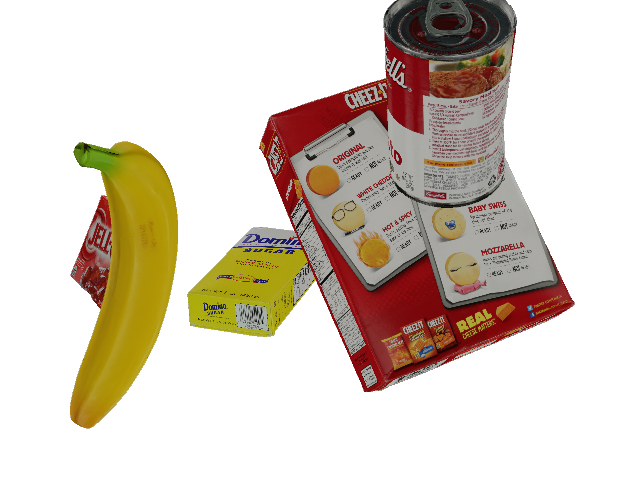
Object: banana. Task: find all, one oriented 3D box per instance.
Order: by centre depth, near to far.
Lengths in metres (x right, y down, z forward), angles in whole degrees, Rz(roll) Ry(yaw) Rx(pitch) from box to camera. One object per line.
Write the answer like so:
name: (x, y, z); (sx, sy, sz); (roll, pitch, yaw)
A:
banana: (-0.111, 0.019, 0.598); (0.069, 0.198, 0.037); (-20, 44, -35)

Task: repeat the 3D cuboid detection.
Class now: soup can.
soup can: (0.070, -0.077, 0.579); (0.068, 0.102, 0.068); (-3, 43, 3)

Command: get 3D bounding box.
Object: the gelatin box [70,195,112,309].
gelatin box: (-0.160, 0.013, 0.841); (0.030, 0.073, 0.089); (17, 11, -37)

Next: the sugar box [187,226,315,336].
sugar box: (-0.063, 0.039, 1.137); (0.093, 0.048, 0.176); (7, 28, 17)

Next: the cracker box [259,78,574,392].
cracker box: (0.069, -0.013, 0.811); (0.164, 0.214, 0.072); (-20, -12, -18)
